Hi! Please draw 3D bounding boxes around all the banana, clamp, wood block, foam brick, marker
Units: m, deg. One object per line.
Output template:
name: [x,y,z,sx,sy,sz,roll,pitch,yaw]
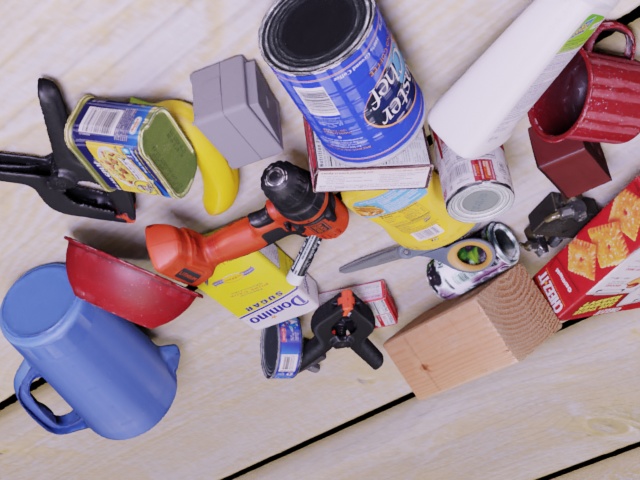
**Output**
banana: [-0.115,-0.081,1.046,0.070,0.037,0.197,12,153,27]
clamp: [0.017,0.119,1.324,0.120,0.039,0.171,-10,143,-1]
wood block: [0.179,0.115,1.289,0.090,0.091,0.206,-32,178,-34]
clamp: [-0.262,-0.067,1.035,0.165,0.036,0.209,-19,146,21]
foam brick: [0.254,-0.087,1.086,0.051,0.053,0.078,-24,145,26]
marker: [-0.008,0.001,1.179,0.020,0.020,0.121,9,128,-24]

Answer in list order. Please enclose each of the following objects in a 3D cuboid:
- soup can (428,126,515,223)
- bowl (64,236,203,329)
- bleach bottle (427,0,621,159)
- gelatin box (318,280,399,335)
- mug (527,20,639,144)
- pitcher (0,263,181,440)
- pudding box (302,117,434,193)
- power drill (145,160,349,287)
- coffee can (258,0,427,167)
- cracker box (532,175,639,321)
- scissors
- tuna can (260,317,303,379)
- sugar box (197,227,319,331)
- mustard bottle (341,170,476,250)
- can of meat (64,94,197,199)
soup can: [0.147,-0.076,1.036,0.068,0.102,0.068,-5,147,-3]
bowl: [-0.208,0.052,1.135,0.162,0.055,0.162,24,174,2]
bleach bottle: [0.197,-0.178,0.911,0.102,0.068,0.251,-32,166,-49]
gelatin box: [0.048,0.086,1.342,0.089,0.030,0.073,-13,146,11]
mug: [0.253,-0.143,0.977,0.081,0.093,0.117,4,111,-25]
pitcher: [-0.283,0.138,1.266,0.145,0.149,0.242,5,149,23]
pudding box: [0.044,-0.091,1.004,0.113,0.090,0.039,-3,147,-7]
power drill: [-0.075,-0.015,1.065,0.188,0.057,0.184,-19,161,14]
coffee can: [0.022,-0.141,0.909,0.103,0.103,0.140,-17,146,15]
cracker box: [0.368,0.007,1.214,0.163,0.072,0.214,-5,151,-29]
scissors: [0.118,0.023,1.227,0.202,0.016,0.096,-36,98,36]
tuna can: [-0.049,0.133,1.344,0.033,0.086,0.086,3,147,-18]
sugar box: [-0.079,0.045,1.237,0.093,0.048,0.176,-21,144,19]
mustard bottle: [0.077,-0.052,1.101,0.096,0.058,0.191,-21,146,32]
can of meat: [-0.169,-0.083,0.975,0.084,0.057,0.102,10,153,26]
